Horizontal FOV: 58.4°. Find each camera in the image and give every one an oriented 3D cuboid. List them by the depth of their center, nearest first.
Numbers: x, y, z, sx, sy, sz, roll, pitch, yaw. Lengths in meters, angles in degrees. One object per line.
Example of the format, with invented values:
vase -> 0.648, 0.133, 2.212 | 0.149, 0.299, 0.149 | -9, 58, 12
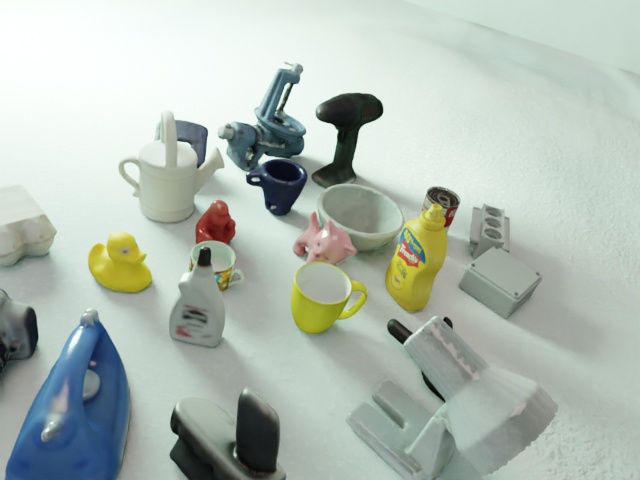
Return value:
camera -> -0.434, 0.129, 0.692 | 0.143, 0.101, 0.136 | 6, 38, -11

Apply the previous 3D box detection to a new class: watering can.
watering can -> -0.259, -0.137, 1.008 | 0.173, 0.194, 0.100 | -18, 48, -35

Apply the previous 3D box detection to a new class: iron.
iron -> -0.281, 0.165, 0.664 | 0.119, 0.141, 0.258 | 5, 39, -12

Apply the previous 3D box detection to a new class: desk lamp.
desk lamp -> 0.152, 0.206, 0.697 | 0.202, 0.213, 0.118 | 36, 42, 25

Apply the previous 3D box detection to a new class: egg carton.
egg carton -> -0.489, -0.027, 0.896 | 0.107, 0.069, 0.150 | -24, 52, -39

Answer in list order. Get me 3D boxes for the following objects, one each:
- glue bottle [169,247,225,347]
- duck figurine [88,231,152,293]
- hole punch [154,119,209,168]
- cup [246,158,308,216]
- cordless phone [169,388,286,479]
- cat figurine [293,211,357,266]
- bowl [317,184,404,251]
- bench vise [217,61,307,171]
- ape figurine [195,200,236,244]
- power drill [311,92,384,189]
glue bottle -> -0.165, 0.076, 0.788 | 0.078, 0.173, 0.037 | 11, 38, -5
duck figurine -> -0.308, 0.023, 0.879 | 0.104, 0.086, 0.078 | 24, 39, 13
hole punch -> -0.276, -0.179, 1.140 | 0.109, 0.091, 0.101 | 5, 38, -12
cup -> -0.087, -0.094, 1.092 | 0.118, 0.095, 0.091 | -3, 41, -22
cordless phone -> -0.098, 0.205, 0.638 | 0.147, 0.185, 0.094 | 33, 41, 23
cat figurine -> 0.009, 0.004, 0.983 | 0.067, 0.118, 0.127 | -8, 43, -26
bowl -> 0.070, -0.031, 1.081 | 0.167, 0.075, 0.167 | 9, 38, -7
bench vise -> -0.102, -0.252, 1.184 | 0.121, 0.220, 0.208 | 32, 41, 21
ape figurine -> -0.177, -0.027, 0.980 | 0.078, 0.092, 0.076 | -17, 47, -34
power drill -> 0.048, -0.212, 1.193 | 0.075, 0.208, 0.230 | 30, 40, 20
